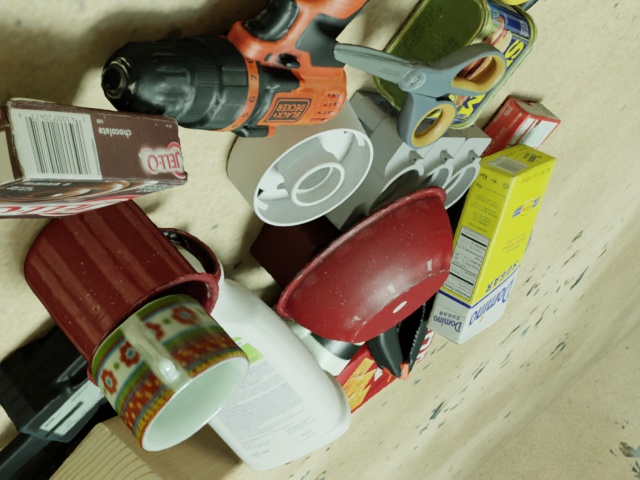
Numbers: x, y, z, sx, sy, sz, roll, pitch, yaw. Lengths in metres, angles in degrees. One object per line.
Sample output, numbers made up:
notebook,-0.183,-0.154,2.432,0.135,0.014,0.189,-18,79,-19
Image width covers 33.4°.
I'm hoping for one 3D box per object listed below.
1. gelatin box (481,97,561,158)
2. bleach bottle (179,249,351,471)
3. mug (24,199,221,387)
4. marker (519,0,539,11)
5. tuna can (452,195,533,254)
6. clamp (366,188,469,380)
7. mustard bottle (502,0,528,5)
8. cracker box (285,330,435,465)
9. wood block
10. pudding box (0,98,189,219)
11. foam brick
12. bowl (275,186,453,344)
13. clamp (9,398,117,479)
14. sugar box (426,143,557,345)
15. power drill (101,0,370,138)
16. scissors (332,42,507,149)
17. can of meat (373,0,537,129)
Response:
gelatin box,0.183,-0.098,1.022,0.073,0.030,0.089,-52,156,23
bleach bottle,-0.063,0.079,0.784,0.102,0.068,0.250,-26,138,2
mug,-0.112,0.023,0.639,0.117,0.081,0.093,-25,152,-40
marker,0.126,-0.154,0.826,0.121,0.020,0.020,-46,159,4
tuna can,0.168,-0.014,1.073,0.033,0.086,0.086,-12,142,-51
clamp,0.085,0.031,0.990,0.164,0.036,0.210,-29,130,-39
mustard bottle,0.128,-0.224,0.644,0.096,0.058,0.191,-45,159,0
cracker box,0.032,0.121,1.100,0.213,0.072,0.164,-33,157,-28
wood block,-0.131,0.187,0.834,0.090,0.091,0.206,-49,173,6
pudding box,-0.131,-0.034,0.501,0.090,0.039,0.113,-14,173,31
foam brick,-0.005,0.001,0.835,0.078,0.051,0.053,-16,146,-50
bowl,0.046,0.030,0.815,0.162,0.055,0.162,-33,163,-11
clamp,-0.190,0.149,0.799,0.171,0.039,0.120,-44,170,2
sugar box,0.160,0.004,0.996,0.093,0.048,0.176,-23,131,-50
power drill,-0.014,-0.136,0.560,0.184,0.057,0.188,-12,144,-56
scissors,0.050,-0.089,0.670,0.201,0.016,0.096,-15,147,-48
can of meat,0.095,-0.132,0.761,0.102,0.057,0.083,-52,155,21
